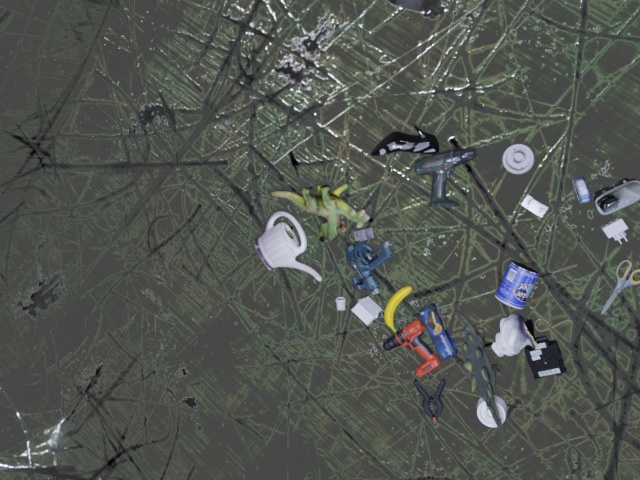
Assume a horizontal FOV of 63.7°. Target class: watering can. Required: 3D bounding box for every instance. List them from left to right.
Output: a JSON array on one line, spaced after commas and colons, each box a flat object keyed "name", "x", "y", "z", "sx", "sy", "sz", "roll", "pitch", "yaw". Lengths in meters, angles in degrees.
[{"name": "watering can", "x": -0.142, "y": 0.054, "z": 2.122, "sx": 0.222, "sy": 0.104, "sz": 0.351, "roll": -32, "pitch": 74, "yaw": 20}]

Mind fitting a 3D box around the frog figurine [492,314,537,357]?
[{"name": "frog figurine", "x": 0.670, "y": 0.340, "z": 1.821, "sx": 0.157, "sy": 0.121, "sz": 0.140, "roll": -30, "pitch": 51, "yaw": 31}]

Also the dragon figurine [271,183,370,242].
[{"name": "dragon figurine", "x": 0.006, "y": -0.104, "z": 2.065, "sx": 0.409, "sy": 0.123, "sz": 0.241, "roll": -4, "pitch": 102, "yaw": 24}]
